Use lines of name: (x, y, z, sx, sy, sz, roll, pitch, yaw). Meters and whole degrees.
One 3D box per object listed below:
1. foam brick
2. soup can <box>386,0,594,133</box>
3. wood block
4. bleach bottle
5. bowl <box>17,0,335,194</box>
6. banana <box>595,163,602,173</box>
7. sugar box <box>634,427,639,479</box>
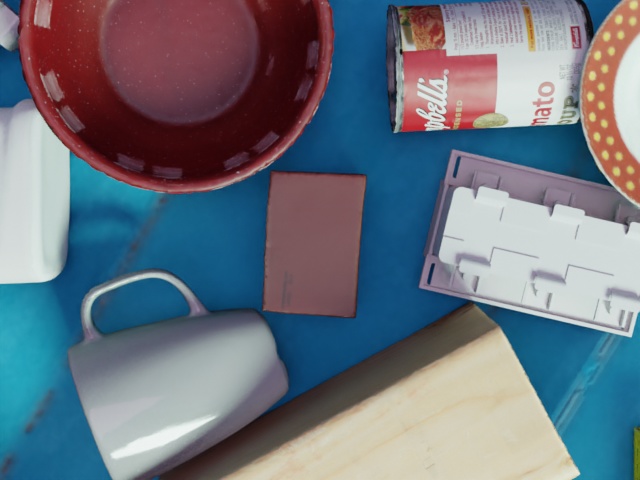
foam brick: (-0.004, 0.001, 0.586, 0.053, 0.051, 0.078, 5, 94, 0)
soup can: (0.088, -0.093, 0.570, 0.102, 0.068, 0.068, -2, 94, 0)
wood block: (0.019, 0.126, 0.574, 0.206, 0.091, 0.090, -29, 94, 2)
bleach bottle: (-0.267, -0.027, 0.580, 0.251, 0.068, 0.102, 1, 92, 2)
bowl: (-0.075, -0.106, 0.571, 0.162, 0.055, 0.162, -1, 95, -6)
banana: (0.254, -0.038, 0.588, 0.198, 0.037, 0.069, 20, 94, -1)
sugar box: (0.268, 0.152, 0.598, 0.176, 0.048, 0.093, -1, 94, 1)
